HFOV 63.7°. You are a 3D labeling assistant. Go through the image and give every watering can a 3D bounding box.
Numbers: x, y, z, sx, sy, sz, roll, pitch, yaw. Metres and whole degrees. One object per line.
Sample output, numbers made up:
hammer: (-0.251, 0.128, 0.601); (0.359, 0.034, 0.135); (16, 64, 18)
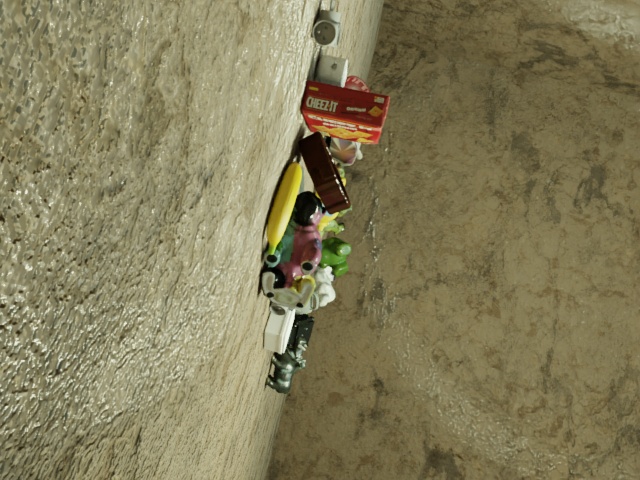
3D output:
watering can: (0.111, -0.366, 1.916); (0.104, 0.230, 0.340); (1, -37, 18)

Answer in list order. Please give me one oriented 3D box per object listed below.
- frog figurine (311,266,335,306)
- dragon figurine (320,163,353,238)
frog figurine: (-0.003, 0.168, 1.820); (0.122, 0.163, 0.134); (17, -41, -2)
dragon figurine: (0.006, -0.093, 1.849); (0.122, 0.417, 0.238); (15, -23, 23)
